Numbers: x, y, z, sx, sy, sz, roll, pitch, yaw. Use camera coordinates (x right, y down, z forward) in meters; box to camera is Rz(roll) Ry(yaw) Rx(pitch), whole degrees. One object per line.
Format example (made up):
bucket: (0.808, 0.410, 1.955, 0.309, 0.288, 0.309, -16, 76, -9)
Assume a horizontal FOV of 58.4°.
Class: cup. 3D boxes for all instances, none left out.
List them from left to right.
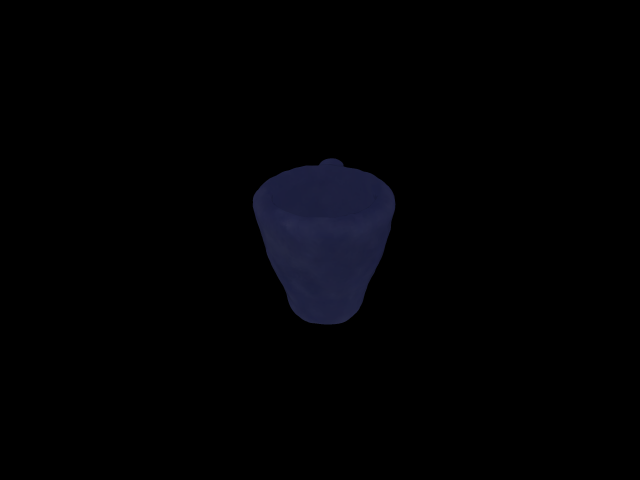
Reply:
cup: (0.004, 0.001, 0.400, 0.091, 0.095, 0.117, 2, 31, 3)
